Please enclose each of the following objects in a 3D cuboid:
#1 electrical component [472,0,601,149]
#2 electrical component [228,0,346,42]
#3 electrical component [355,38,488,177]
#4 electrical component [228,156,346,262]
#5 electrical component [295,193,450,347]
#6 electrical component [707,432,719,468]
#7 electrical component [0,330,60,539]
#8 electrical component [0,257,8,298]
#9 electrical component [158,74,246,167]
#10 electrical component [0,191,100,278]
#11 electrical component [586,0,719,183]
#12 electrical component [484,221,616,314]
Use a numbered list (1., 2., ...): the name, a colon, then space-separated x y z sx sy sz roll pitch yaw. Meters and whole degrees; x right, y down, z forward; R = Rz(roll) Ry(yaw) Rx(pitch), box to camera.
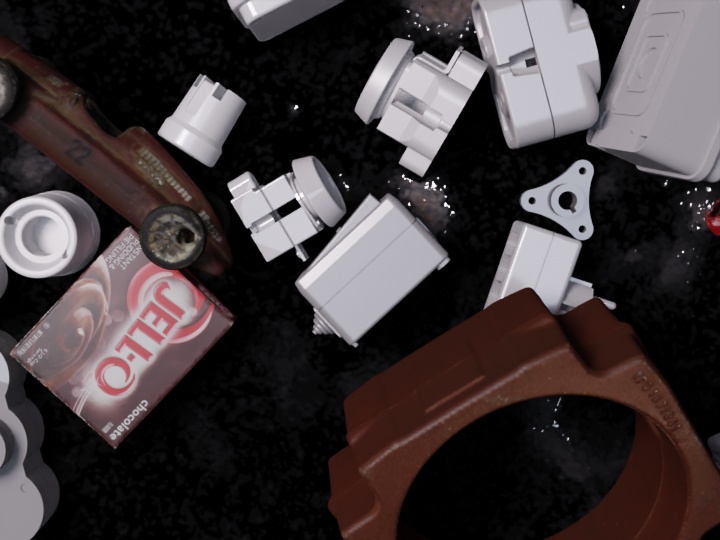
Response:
1. electrical component: 0.110 -0.128 0.660 0.059 0.053 0.095 -16 95 2
2. electrical component: -0.030 -0.190 0.644 0.113 0.078 0.057 -27 91 3
3. electrical component: 0.034 -0.106 0.660 0.057 0.058 0.078 30 112 0
4. electrical component: -0.042 -0.040 0.674 0.055 0.048 0.066 -30 94 10
5. electrical component: 0.000 0.000 0.669 0.096 0.061 0.061 -43 93 4
6. electrical component: 0.281 0.132 0.685 0.100 0.048 0.099 -25 94 3
7. electrical component: -0.234 0.108 0.674 0.052 0.073 0.138 -13 95 1
8. electrical component: -0.252 0.008 0.661 0.043 0.081 0.043 0 95 0
9. electrical component: -0.098 -0.094 0.673 0.040 0.040 0.046 32 89 -2
10. electrical component: -0.196 -0.022 0.675 0.055 0.047 0.055 0 95 0
11. electrical component: 0.195 -0.114 0.646 0.057 0.078 0.113 20 95 -18
12. electrical component: 0.122 0.020 0.677 0.076 0.047 0.083 18 95 -1
